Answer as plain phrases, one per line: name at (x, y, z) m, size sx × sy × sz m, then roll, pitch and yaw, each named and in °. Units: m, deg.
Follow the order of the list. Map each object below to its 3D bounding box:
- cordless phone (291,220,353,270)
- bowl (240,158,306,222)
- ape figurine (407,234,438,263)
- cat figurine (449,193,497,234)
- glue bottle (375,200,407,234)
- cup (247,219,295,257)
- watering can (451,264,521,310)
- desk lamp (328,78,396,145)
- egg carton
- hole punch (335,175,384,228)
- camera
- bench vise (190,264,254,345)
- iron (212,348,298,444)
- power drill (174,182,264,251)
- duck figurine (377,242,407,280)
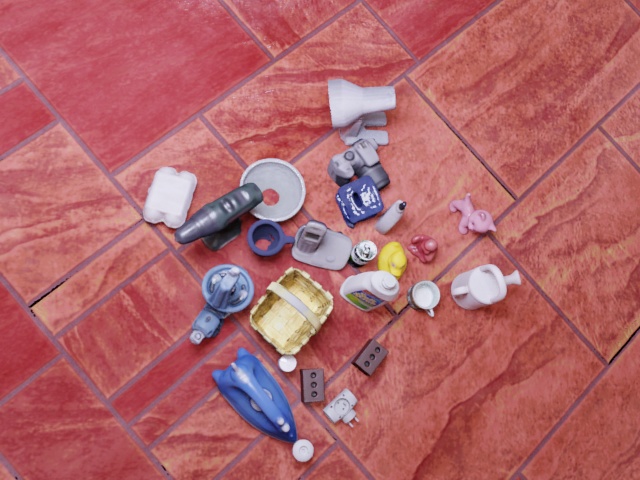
cordless phone at (0.013, 0.005, 1.398) m, size 0.147 × 0.185 × 0.094 m, roll 13°, pitch 75°, yaw -8°
bowl at (-0.123, -0.118, 1.458) m, size 0.167 × 0.074 × 0.167 m, roll 3°, pitch 76°, yaw -10°
ape figurine at (0.278, 0.018, 1.495) m, size 0.076 × 0.092 × 0.078 m, roll -8°, pitch 78°, yaw -13°
cat figurine at (0.413, -0.066, 1.528) m, size 0.067 × 0.117 × 0.128 m, roll -21°, pitch 82°, yaw -15°
glue bottle at (0.190, -0.069, 1.456) m, size 0.037 × 0.173 × 0.078 m, roll 34°, pitch 73°, yaw -1°
cup at (-0.124, 0.004, 1.418) m, size 0.118 × 0.095 × 0.092 m, roll 3°, pitch 76°, yaw -10°
watering can at (0.421, 0.112, 1.448) m, size 0.173 × 0.194 × 0.101 m, roll -33°, pitch 85°, yaw -16°
desk lamp at (0.103, -0.333, 1.481) m, size 0.203 × 0.213 × 0.118 m, roll -2°, pitch 77°, yaw -11°
egg carton at (-0.369, -0.105, 1.409) m, size 0.107 × 0.069 × 0.150 m, roll 14°, pitch 75°, yaw -7°
hole punch at (0.102, -0.099, 1.489) m, size 0.101 × 0.091 × 0.108 m, roll -21°, pitch 82°, yaw -15°
camera at (0.114, -0.186, 1.507) m, size 0.143 × 0.100 × 0.137 m, roll -33°, pitch 85°, yaw -16°
bench vise at (-0.217, 0.142, 1.302) m, size 0.121 × 0.219 × 0.207 m, roll 14°, pitch 75°, yaw -7°
iron at (-0.128, 0.370, 1.306) m, size 0.119 × 0.141 × 0.258 m, roll -41°, pitch 87°, yaw -17°
power drill at (-0.238, -0.042, 1.348) m, size 0.230 × 0.208 × 0.075 m, roll -38°, pitch 86°, yaw -17°
duck figurine at (0.194, 0.052, 1.474) m, size 0.077 × 0.086 × 0.104 m, roll 10°, pitch 75°, yaw -8°
